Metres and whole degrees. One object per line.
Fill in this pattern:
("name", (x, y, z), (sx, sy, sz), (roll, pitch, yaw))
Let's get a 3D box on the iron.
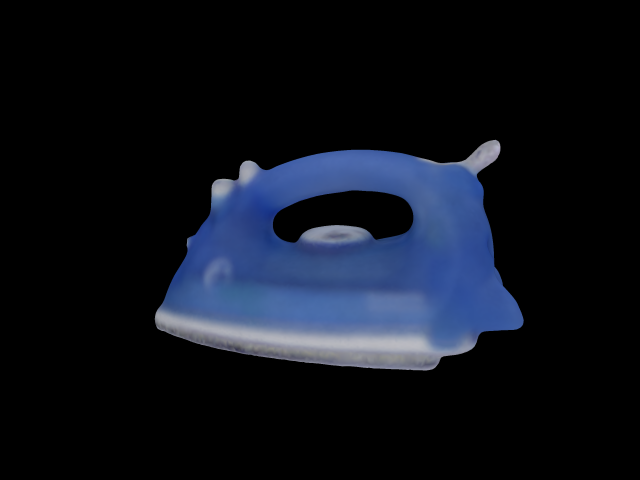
("iron", (0.004, 0.001, 0.400), (0.258, 0.141, 0.119), (1, 11, 7))
